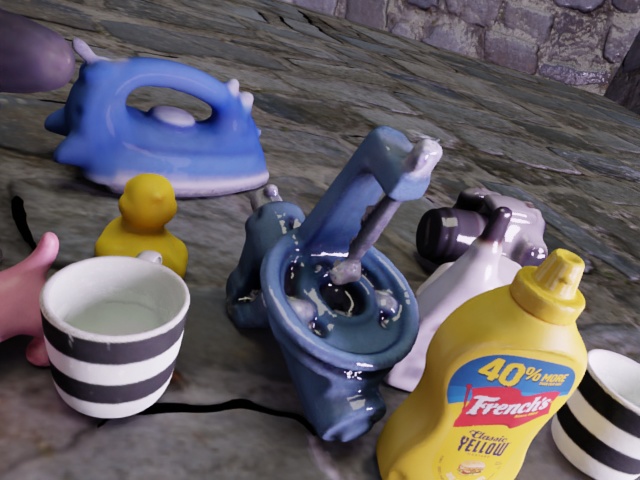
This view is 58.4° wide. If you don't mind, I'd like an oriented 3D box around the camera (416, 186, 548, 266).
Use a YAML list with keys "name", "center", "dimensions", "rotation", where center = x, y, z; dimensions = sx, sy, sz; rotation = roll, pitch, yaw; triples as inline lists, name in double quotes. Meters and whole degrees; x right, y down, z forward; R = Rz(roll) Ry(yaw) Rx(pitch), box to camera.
- name: "camera"
  center: [0.186, -0.015, 0.689]
  dimensions: [0.137, 0.101, 0.143]
  rotation: [9, 30, -19]

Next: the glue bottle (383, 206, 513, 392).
- name: "glue bottle"
  center: [0.109, 0.050, 0.450]
  dimensions: [0.078, 0.173, 0.037]
  rotation: [15, 28, -8]

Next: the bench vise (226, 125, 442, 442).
- name: "bench vise"
  center: [-0.004, 0.004, 0.409]
  dimensions: [0.206, 0.220, 0.122]
  rotation: [37, 33, 30]

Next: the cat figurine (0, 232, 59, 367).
- name: "cat figurine"
  center: [-0.211, 0.031, 0.338]
  dimensions: [0.067, 0.118, 0.128]
  rotation: [33, 31, 23]

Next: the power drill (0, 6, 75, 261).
- name: "power drill"
  center: [-0.269, -0.075, 0.391]
  dimensions: [0.229, 0.208, 0.076]
  rotation: [25, 29, 10]

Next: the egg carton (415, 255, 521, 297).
- name: "egg carton"
  center: [0.169, 0.068, 0.565]
  dimensions: [0.151, 0.069, 0.107]
  rotation: [-7, 38, -40]

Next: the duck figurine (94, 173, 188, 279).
- name: "duck figurine"
  center: [-0.147, -0.013, 0.489]
  dimensions: [0.078, 0.086, 0.104]
  rotation: [0, 34, -33]

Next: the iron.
- name: "iron"
  center: [-0.158, -0.134, 0.636]
  dimensions: [0.259, 0.141, 0.118]
  rotation: [-1, 34, -33]
